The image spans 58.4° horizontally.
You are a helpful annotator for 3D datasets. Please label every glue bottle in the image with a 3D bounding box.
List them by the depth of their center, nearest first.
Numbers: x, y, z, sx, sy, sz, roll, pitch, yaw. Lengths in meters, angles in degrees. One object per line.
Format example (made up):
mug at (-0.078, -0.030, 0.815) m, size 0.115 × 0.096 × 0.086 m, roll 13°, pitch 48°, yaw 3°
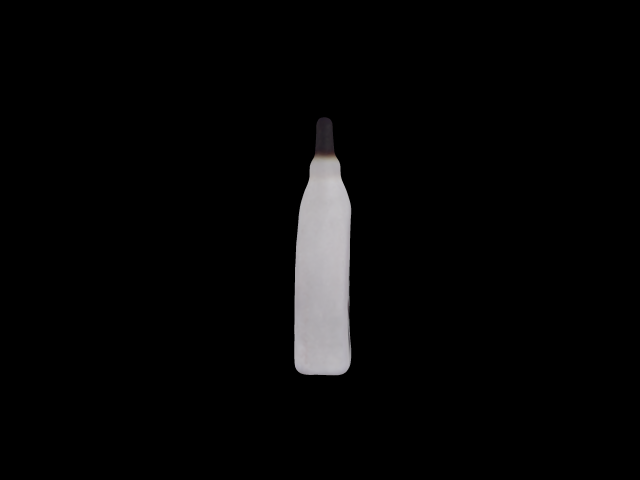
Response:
glue bottle at (0.004, 0.001, 0.400) m, size 0.037 × 0.173 × 0.078 m, roll 0°, pitch 0°, yaw 5°
